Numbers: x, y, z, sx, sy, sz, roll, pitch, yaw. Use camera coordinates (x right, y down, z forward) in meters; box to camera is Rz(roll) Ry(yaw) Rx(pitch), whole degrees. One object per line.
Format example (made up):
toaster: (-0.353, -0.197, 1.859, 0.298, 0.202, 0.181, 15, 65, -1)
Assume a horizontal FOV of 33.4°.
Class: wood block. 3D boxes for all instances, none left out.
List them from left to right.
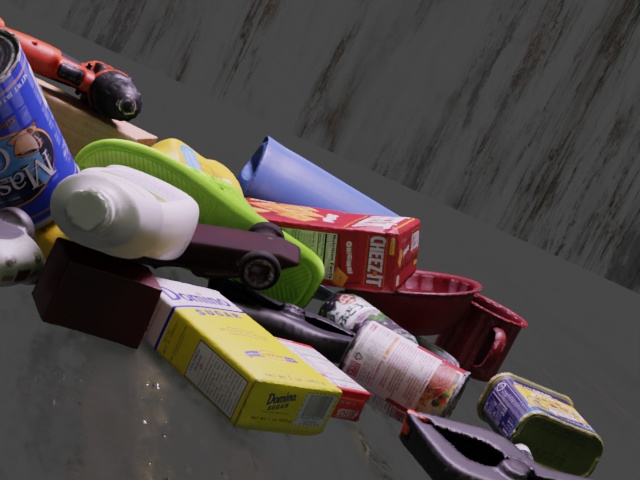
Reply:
wood block: (-0.301, -0.119, 1.200, 0.206, 0.090, 0.090, 26, 9, 2)

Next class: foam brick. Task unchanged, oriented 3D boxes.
foam brick: (-0.167, 0.039, 0.801, 0.078, 0.053, 0.051, 22, 10, -28)

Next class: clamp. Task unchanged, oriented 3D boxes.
clamp: (-0.037, 0.079, 0.987, 0.171, 0.039, 0.120, 20, 15, 5)
clamp: (0.160, 0.193, 0.845, 0.210, 0.036, 0.164, 29, 22, 32)

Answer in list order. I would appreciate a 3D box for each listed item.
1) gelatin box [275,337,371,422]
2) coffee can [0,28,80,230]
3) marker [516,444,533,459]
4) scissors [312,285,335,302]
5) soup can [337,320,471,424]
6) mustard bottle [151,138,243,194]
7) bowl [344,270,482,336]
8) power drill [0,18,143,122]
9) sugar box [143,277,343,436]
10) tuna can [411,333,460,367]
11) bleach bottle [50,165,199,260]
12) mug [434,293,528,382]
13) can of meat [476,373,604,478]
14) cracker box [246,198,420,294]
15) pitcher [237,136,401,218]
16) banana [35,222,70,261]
gelatin box: (-0.013, 0.114, 0.880, 0.073, 0.030, 0.089, 19, 12, -44)
coffee can: (-0.267, -0.087, 0.871, 0.103, 0.102, 0.140, 33, -28, 38)
marker: (0.183, 0.207, 0.926, 0.020, 0.020, 0.121, 26, 10, -3)
scissors: (0.012, 0.071, 1.228, 0.202, 0.016, 0.096, 29, 11, 17)
soup can: (0.072, 0.123, 0.941, 0.102, 0.068, 0.068, 28, 10, 14)
mustard bottle: (-0.155, -0.063, 1.215, 0.191, 0.058, 0.096, 30, 45, -62)
bowl: (0.097, 0.071, 1.190, 0.162, 0.055, 0.162, 4, 7, -1)
power drill: (-0.288, -0.186, 1.146, 0.187, 0.057, 0.185, 25, 4, -28)
sugar box: (-0.073, 0.086, 0.824, 0.093, 0.048, 0.176, 17, 14, -45)
tuna can: (0.099, 0.125, 1.103, 0.086, 0.034, 0.086, 25, 9, -5)
bleach bottle: (-0.157, -0.022, 0.816, 0.102, 0.068, 0.251, 22, 1, 1)
mug: (0.186, 0.116, 1.239, 0.093, 0.081, 0.117, 23, 10, -16)
can of meat: (0.215, 0.182, 1.036, 0.102, 0.057, 0.084, 23, 12, -18)
cracker box: (-0.008, 0.001, 1.166, 0.214, 0.072, 0.164, 6, 8, 12)
pitcher: (-0.001, -0.016, 1.377, 0.242, 0.149, 0.145, 27, -6, -12)
banana: (-0.235, -0.005, 0.929, 0.198, 0.037, 0.069, 32, -2, 29)
